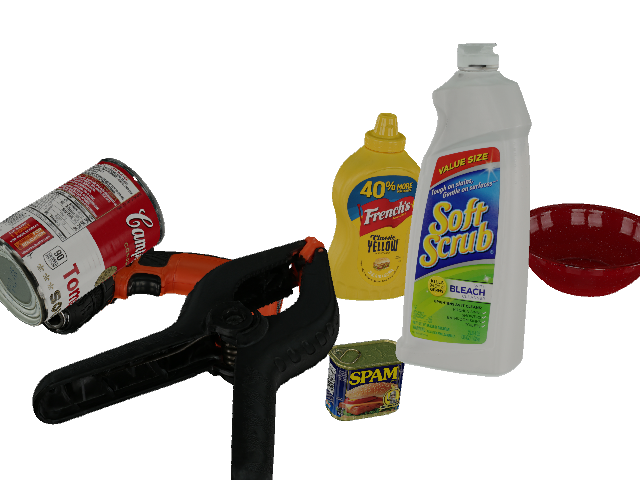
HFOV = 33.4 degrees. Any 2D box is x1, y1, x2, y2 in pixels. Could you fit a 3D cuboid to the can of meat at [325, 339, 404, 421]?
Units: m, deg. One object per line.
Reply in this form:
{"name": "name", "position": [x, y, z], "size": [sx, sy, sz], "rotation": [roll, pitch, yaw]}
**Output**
{"name": "can of meat", "position": [0.058, 0.182, 1.388], "size": [0.102, 0.084, 0.057], "rotation": [-5, 25, -22]}

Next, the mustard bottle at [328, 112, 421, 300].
{"name": "mustard bottle", "position": [0.059, -0.035, 1.087], "size": [0.096, 0.192, 0.058], "rotation": [-2, 22, -17]}

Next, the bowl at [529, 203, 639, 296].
{"name": "bowl", "position": [0.288, 0.016, 1.165], "size": [0.162, 0.055, 0.162], "rotation": [-1, 27, 0]}

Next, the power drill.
{"name": "power drill", "position": [-0.127, 0.040, 0.897], "size": [0.187, 0.057, 0.184], "rotation": [11, 22, 3]}

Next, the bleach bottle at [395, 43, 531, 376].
{"name": "bleach bottle", "position": [0.112, -0.026, 0.829], "size": [0.103, 0.251, 0.068], "rotation": [6, 14, 29]}

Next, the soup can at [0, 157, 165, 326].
{"name": "soup can", "position": [-0.160, 0.000, 0.686], "size": [0.069, 0.068, 0.102], "rotation": [0, 31, 49]}

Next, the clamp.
{"name": "clamp", "position": [-0.036, 0.057, 0.509], "size": [0.120, 0.039, 0.171], "rotation": [31, 48, 25]}
